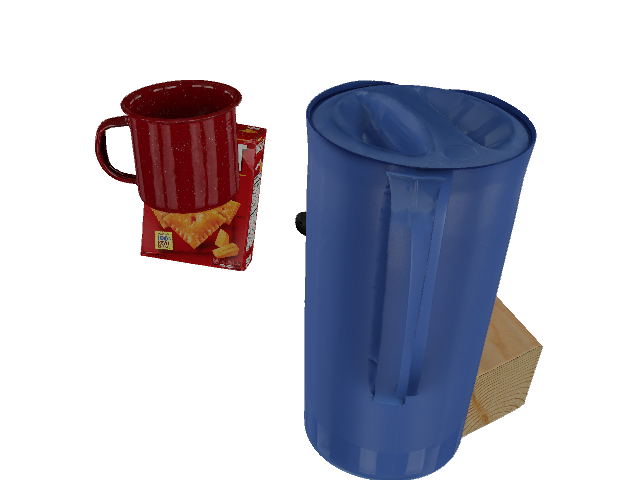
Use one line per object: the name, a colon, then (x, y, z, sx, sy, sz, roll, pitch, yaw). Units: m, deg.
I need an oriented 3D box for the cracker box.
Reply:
cracker box: (-0.177, -0.071, 1.596, 0.164, 0.214, 0.072, 10, 20, 6)

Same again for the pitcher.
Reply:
pitcher: (0.049, 0.034, 0.663, 0.149, 0.243, 0.145, -19, 37, -36)

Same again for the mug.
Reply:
mug: (-0.118, -0.072, 0.838, 0.117, 0.081, 0.093, -4, 27, -4)

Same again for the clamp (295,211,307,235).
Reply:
clamp: (0.082, 0.016, 1.163, 0.164, 0.036, 0.210, -15, 51, -32)

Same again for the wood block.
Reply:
wood block: (0.087, 0.064, 0.936, 0.090, 0.091, 0.206, -23, 53, -22)
